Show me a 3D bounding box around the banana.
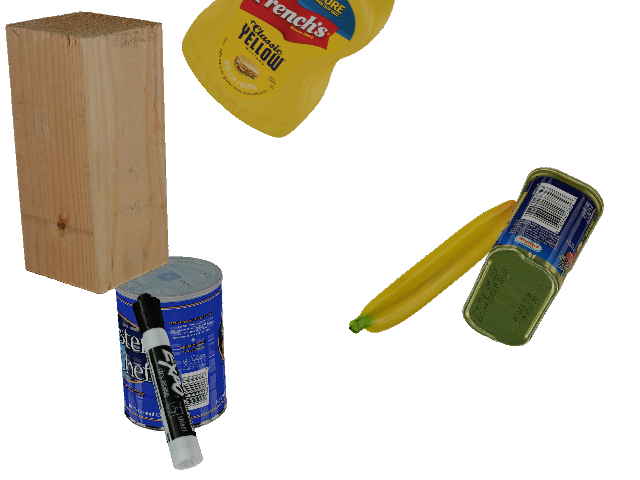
[{"bbox_3d":[0.110,0.032,1.016,0.197,0.037,0.069,-39,1,-4],"label":"banana"}]

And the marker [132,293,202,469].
[{"bbox_3d":[-0.100,0.088,0.688,0.020,0.121,0.020,-16,-27,-9],"label":"marker"}]

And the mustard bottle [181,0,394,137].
[{"bbox_3d":[-0.009,-0.149,0.654,0.058,0.096,0.192,-48,3,-42],"label":"mustard bottle"}]

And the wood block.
[{"bbox_3d":[-0.187,-0.074,0.872,0.091,0.206,0.090,15,25,29],"label":"wood block"}]

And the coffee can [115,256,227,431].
[{"bbox_3d":[-0.144,0.098,1.034,0.103,0.140,0.103,-1,20,0],"label":"coffee can"}]

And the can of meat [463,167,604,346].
[{"bbox_3d":[0.146,0.014,0.743,0.057,0.083,0.102,28,-37,11],"label":"can of meat"}]
